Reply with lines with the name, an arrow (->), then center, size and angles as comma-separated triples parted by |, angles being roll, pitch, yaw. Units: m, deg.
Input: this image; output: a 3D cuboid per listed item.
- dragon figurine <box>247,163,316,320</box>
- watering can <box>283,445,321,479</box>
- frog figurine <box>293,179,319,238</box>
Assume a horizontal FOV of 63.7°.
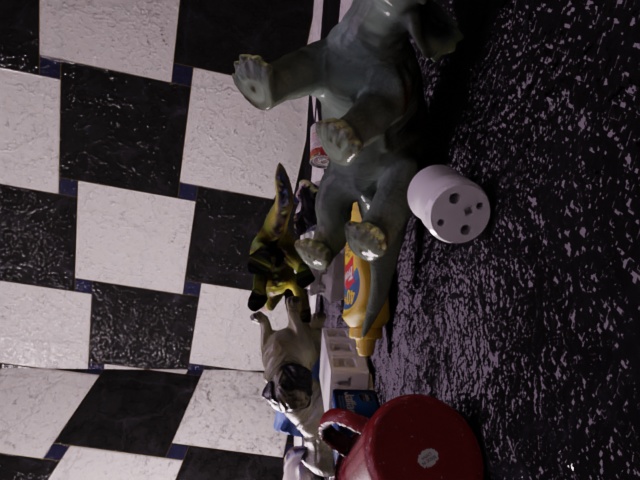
dragon figurine -> -0.085, -0.004, 0.979 | 0.122, 0.401, 0.248 | 0, 32, -12
watering can -> -0.051, 0.707, 1.372 | 0.104, 0.340, 0.229 | 2, 31, -4
frog figurine -> 0.003, -0.055, 1.093 | 0.122, 0.139, 0.158 | -17, -12, 7
